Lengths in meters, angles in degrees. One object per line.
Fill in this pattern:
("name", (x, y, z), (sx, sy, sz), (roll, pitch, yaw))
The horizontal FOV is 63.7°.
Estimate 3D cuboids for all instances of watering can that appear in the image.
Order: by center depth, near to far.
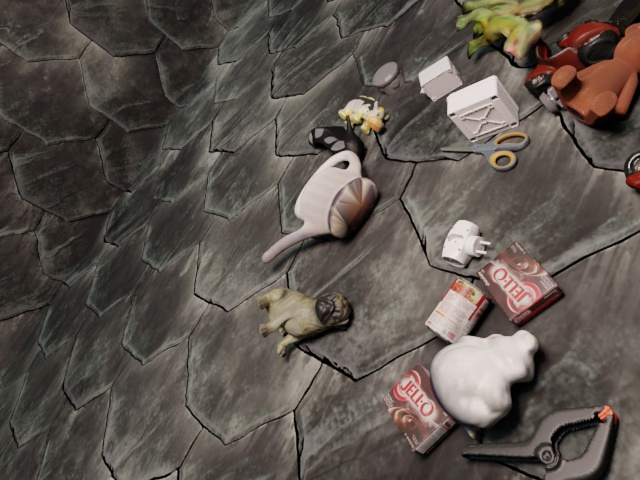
("watering can", (0.004, -0.062, 1.233), (0.349, 0.102, 0.226), (-57, 36, -5))

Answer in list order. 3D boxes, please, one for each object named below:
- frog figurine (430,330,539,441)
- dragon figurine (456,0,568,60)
("frog figurine", (0.244, 0.192, 0.751), (0.157, 0.122, 0.140), (-49, 15, 25))
("dragon figurine", (0.444, -0.516, 1.148), (0.242, 0.120, 0.419), (-4, 44, 35))
